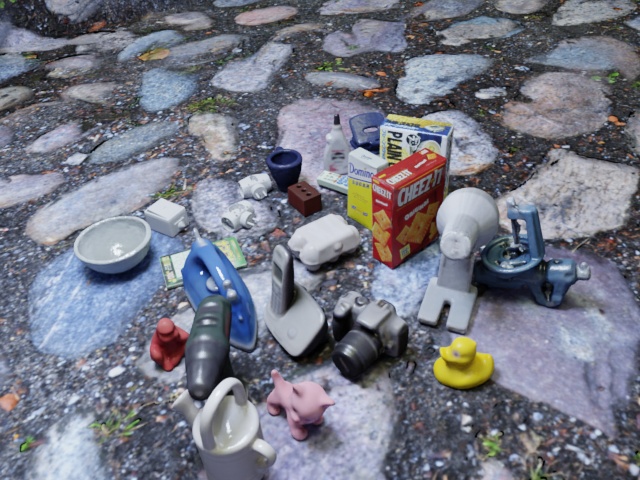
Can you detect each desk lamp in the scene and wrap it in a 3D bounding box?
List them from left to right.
[{"bbox_3d":[0.268,0.032,1.102,0.117,0.214,0.203,12,42,18],"label":"desk lamp"}]

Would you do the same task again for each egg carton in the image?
[{"bbox_3d":[0.012,0.005,1.269,0.150,0.069,0.107,-26,44,-24],"label":"egg carton"}]

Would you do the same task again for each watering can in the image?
[{"bbox_3d":[-0.144,0.281,0.849,0.172,0.194,0.101,3,40,8],"label":"watering can"}]

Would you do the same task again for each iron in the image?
[{"bbox_3d":[-0.194,0.090,1.126,0.119,0.142,0.257,-23,43,-21],"label":"iron"}]

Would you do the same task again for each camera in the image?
[{"bbox_3d":[0.071,0.170,1.040,0.142,0.101,0.137,25,48,31],"label":"camera"}]

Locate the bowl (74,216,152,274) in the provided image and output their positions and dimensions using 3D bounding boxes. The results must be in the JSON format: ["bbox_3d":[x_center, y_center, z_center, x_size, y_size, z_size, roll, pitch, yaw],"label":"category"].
[{"bbox_3d":[-0.454,0.023,1.280,0.167,0.075,0.167,-2,40,2],"label":"bowl"}]

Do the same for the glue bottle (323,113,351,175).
[{"bbox_3d":[0.045,-0.250,1.493,0.078,0.173,0.037,-8,40,-4],"label":"glue bottle"}]

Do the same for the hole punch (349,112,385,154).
[{"bbox_3d":[0.142,-0.298,1.608,0.109,0.091,0.101,-14,40,-12],"label":"hole punch"}]

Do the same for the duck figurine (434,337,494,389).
[{"bbox_3d":[0.252,0.205,0.994,0.104,0.086,0.077,-3,40,1],"label":"duck figurine"}]

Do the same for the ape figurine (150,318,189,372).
[{"bbox_3d":[-0.280,0.183,1.059,0.078,0.092,0.076,-15,41,-13],"label":"ape figurine"}]

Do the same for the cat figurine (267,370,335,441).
[{"bbox_3d":[-0.035,0.257,0.929,0.067,0.118,0.127,-34,48,-31],"label":"cat figurine"}]

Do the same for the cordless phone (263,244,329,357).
[{"bbox_3d":[-0.049,0.110,1.055,0.094,0.185,0.147,-26,44,-25],"label":"cordless phone"}]

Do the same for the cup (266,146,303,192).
[{"bbox_3d":[-0.092,-0.182,1.483,0.092,0.095,0.117,-14,40,-11],"label":"cup"}]

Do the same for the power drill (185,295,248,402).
[{"bbox_3d":[-0.167,0.211,0.924,0.075,0.209,0.229,-6,40,-3],"label":"power drill"}]

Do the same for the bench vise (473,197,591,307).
[{"bbox_3d":[0.412,0.014,1.106,0.207,0.220,0.121,2,40,7],"label":"bench vise"}]
